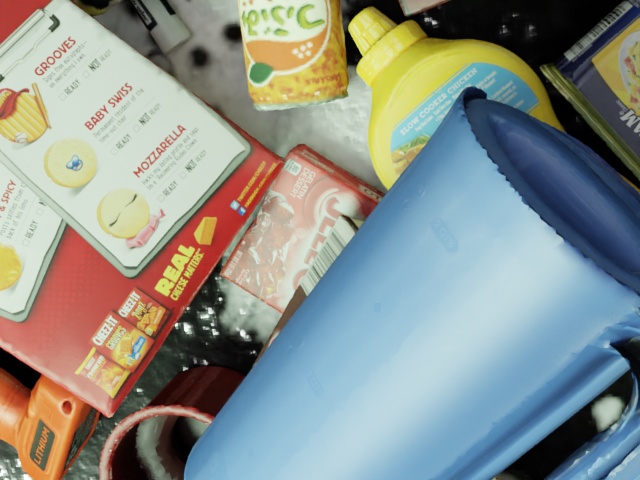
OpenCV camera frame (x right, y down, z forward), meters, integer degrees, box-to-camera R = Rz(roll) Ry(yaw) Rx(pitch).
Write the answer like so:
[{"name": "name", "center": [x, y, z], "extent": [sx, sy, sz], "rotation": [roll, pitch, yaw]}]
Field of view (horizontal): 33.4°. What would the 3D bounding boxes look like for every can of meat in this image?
[{"name": "can of meat", "center": [0.176, -0.077, 0.536], "extent": [0.084, 0.057, 0.102], "rotation": [-42, 94, 16]}]

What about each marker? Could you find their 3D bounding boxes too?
[{"name": "marker", "center": [-0.113, -0.159, 0.594], "extent": [0.020, 0.020, 0.121], "rotation": [-32, 96, 18]}]

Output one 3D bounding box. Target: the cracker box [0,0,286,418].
[{"name": "cracker box", "center": [-0.152, -0.036, 0.553], "extent": [0.213, 0.072, 0.164], "rotation": [36, 78, -12]}]

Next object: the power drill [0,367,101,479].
[{"name": "power drill", "center": [-0.215, 0.057, 0.627], "extent": [0.187, 0.057, 0.185], "rotation": [28, 136, 4]}]

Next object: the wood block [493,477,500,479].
[{"name": "wood block", "center": [0.140, 0.230, 0.574], "extent": [0.206, 0.090, 0.091], "rotation": [35, 140, -9]}]

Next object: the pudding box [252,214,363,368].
[{"name": "pudding box", "center": [0.027, 0.051, 0.589], "extent": [0.089, 0.039, 0.114], "rotation": [18, 115, -30]}]

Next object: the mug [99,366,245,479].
[{"name": "mug", "center": [-0.061, 0.119, 0.624], "extent": [0.117, 0.081, 0.093], "rotation": [-27, 98, 17]}]

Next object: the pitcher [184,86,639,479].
[{"name": "pitcher", "center": [0.046, 0.067, 0.479], "extent": [0.145, 0.149, 0.243], "rotation": [40, 116, 1]}]

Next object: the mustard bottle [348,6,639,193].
[{"name": "mustard bottle", "center": [0.082, -0.045, 0.553], "extent": [0.096, 0.058, 0.191], "rotation": [-40, 83, 6]}]

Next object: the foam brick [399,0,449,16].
[{"name": "foam brick", "center": [0.056, -0.160, 0.541], "extent": [0.051, 0.053, 0.078], "rotation": [-20, 101, 16]}]

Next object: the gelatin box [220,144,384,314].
[{"name": "gelatin box", "center": [-0.004, 0.001, 0.608], "extent": [0.073, 0.030, 0.089], "rotation": [32, 109, 1]}]
